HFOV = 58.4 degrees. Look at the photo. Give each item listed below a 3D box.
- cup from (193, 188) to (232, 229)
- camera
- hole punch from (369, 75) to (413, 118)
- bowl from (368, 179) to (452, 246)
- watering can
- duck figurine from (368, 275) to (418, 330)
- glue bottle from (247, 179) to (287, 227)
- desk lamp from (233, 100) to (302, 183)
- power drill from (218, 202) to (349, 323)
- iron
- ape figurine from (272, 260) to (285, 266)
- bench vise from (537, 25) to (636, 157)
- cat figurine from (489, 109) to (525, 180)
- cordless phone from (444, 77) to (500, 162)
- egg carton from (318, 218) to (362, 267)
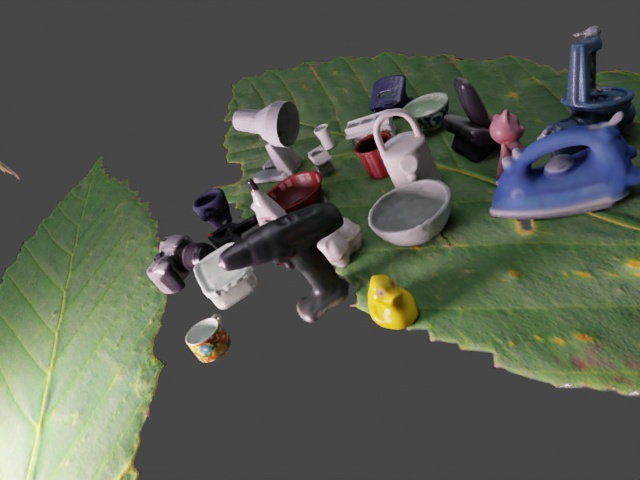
[{"bbox_3d":[-0.274,-0.067,1.498,0.091,0.095,0.117,-18,33,18],"label":"cup"},{"bbox_3d":[-0.327,0.046,1.373,0.136,0.101,0.143,-3,40,37],"label":"camera"},{"bbox_3d":[0.194,-0.395,1.588,0.108,0.091,0.101,-4,40,36],"label":"hole punch"},{"bbox_3d":[0.182,-0.040,1.104,0.167,0.075,0.167,-21,32,14],"label":"bowl"},{"bbox_3d":[0.180,-0.184,1.196,0.101,0.194,0.172,-34,31,-6],"label":"watering can"},{"bbox_3d":[0.110,0.093,0.961,0.077,0.086,0.104,-37,32,-12],"label":"duck figurine"},{"bbox_3d":[-0.119,-0.068,1.296,0.078,0.173,0.037,-7,38,32],"label":"glue bottle"},{"bbox_3d":[-0.134,-0.270,1.560,0.202,0.214,0.118,-3,40,37],"label":"desk lamp"},{"bbox_3d":[-0.042,0.044,1.036,0.230,0.209,0.075,-36,32,-10],"label":"power drill"},{"bbox_3d":[0.403,-0.125,0.979,0.257,0.142,0.118,-14,35,24],"label":"iron"},{"bbox_3d":[-0.094,0.004,1.250,0.077,0.092,0.076,-9,37,30],"label":"ape figurine"},{"bbox_3d":[0.476,-0.250,1.023,0.121,0.220,0.208,12,50,47],"label":"bench vise"},{"bbox_3d":[0.371,-0.199,1.135,0.067,0.118,0.128,-10,36,29],"label":"cat figurine"},{"bbox_3d":[0.316,-0.275,1.225,0.094,0.185,0.147,-34,31,-6],"label":"cordless phone"},{"bbox_3d":[0.011,0.004,1.186,0.149,0.070,0.107,4,44,42],"label":"egg carton"}]
